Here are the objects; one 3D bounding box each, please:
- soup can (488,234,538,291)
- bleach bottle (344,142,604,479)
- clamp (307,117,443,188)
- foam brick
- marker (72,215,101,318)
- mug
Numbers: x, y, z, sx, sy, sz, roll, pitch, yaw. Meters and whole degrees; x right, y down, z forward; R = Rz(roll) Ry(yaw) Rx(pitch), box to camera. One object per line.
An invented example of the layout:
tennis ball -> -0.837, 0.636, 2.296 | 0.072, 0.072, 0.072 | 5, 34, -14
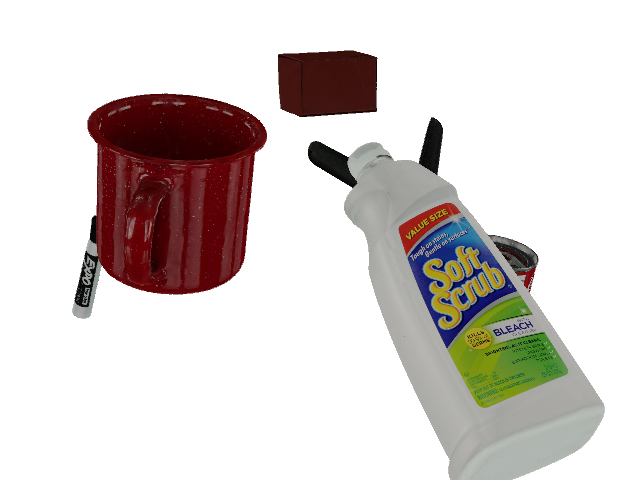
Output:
soup can -> 0.145, 0.055, 0.928 | 0.068, 0.102, 0.068 | 8, 23, -4
bleach bottle -> 0.076, 0.033, 0.697 | 0.102, 0.251, 0.068 | -16, -35, -20
clamp -> 0.086, -0.045, 1.137 | 0.164, 0.210, 0.036 | -8, -36, -17
foam brick -> 0.007, -0.143, 0.969 | 0.078, 0.051, 0.053 | -7, 19, -23
marker -> -0.222, 0.025, 1.037 | 0.020, 0.121, 0.020 | 14, 33, -9
mug -> -0.080, -0.019, 0.563 | 0.093, 0.081, 0.117 | 8, 28, 2
